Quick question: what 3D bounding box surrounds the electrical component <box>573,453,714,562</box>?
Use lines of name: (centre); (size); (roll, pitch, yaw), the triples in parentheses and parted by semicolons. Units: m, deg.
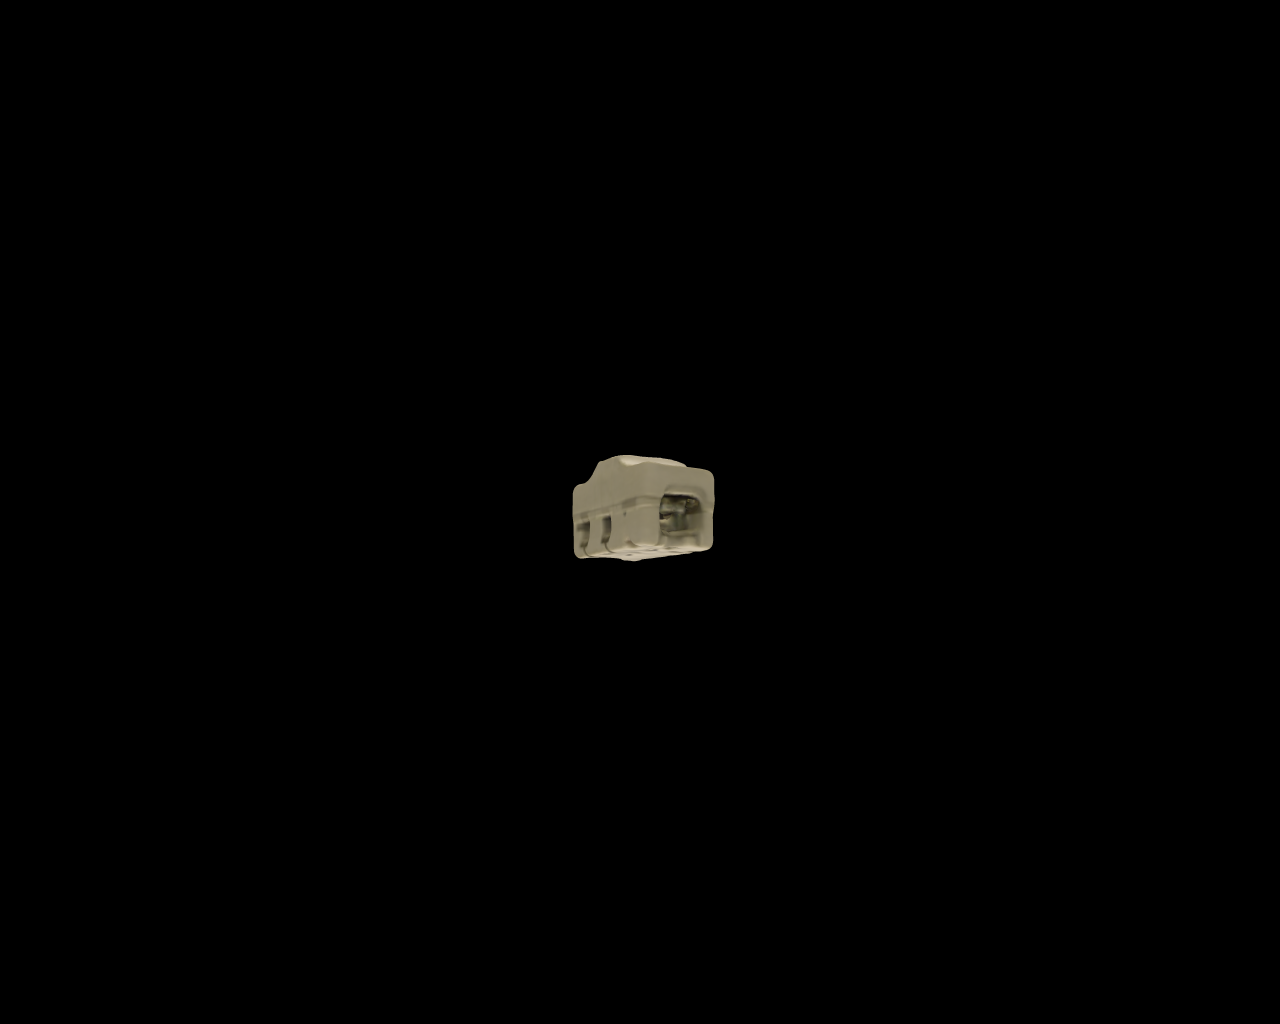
electrical component: (0.001, -0.003, 0.650); (0.050, 0.055, 0.089); (6, -11, -31)
